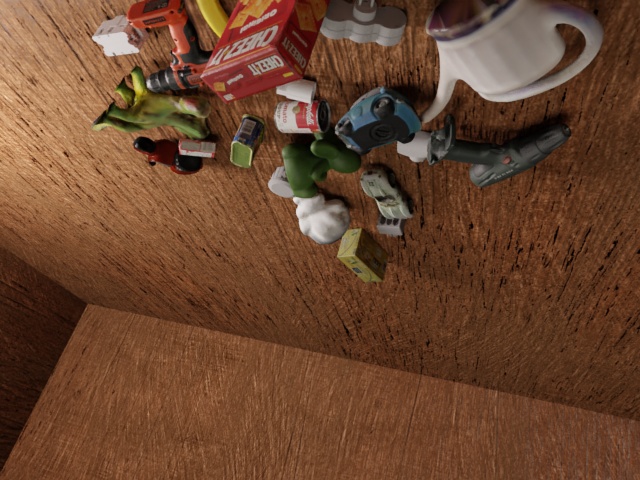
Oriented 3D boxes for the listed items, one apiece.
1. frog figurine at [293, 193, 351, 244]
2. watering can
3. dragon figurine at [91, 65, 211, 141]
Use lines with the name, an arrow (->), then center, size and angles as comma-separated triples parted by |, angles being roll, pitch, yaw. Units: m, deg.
frog figurine -> 0.004, -0.070, 1.384 | 0.137, 0.125, 0.156 | -25, 131, 7
watering can -> 0.248, -0.290, 0.817 | 0.221, 0.106, 0.345 | 36, 150, -32
dragon figurine -> -0.388, -0.283, 1.234 | 0.241, 0.124, 0.408 | 23, 163, -31
